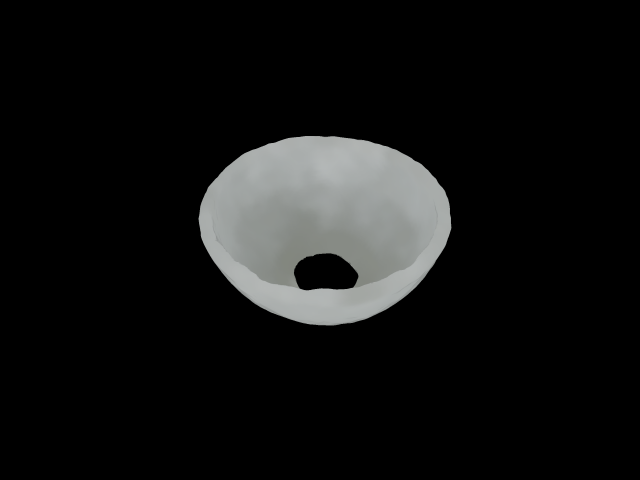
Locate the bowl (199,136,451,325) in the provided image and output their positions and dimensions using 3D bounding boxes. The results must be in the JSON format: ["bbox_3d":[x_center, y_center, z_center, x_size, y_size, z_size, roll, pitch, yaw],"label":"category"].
[{"bbox_3d":[0.004,0.001,0.400,0.167,0.075,0.167,0,43,0],"label":"bowl"}]
